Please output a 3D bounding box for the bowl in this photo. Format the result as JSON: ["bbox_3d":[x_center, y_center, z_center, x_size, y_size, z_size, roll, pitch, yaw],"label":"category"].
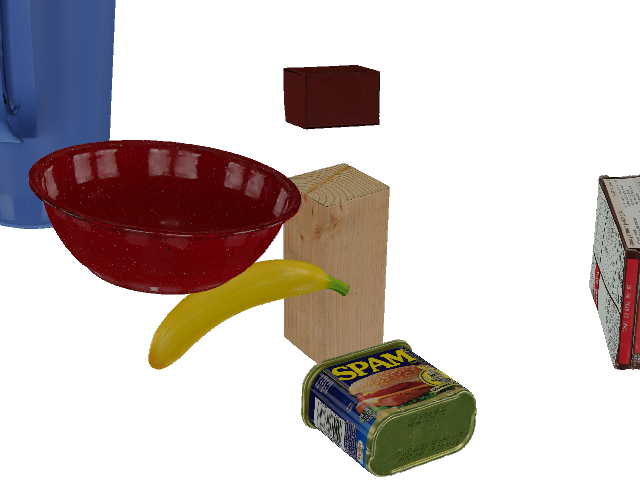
[{"bbox_3d":[-0.094,-0.011,0.644,0.162,0.055,0.162,7,21,-3],"label":"bowl"}]

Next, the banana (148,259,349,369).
[{"bbox_3d":[-0.076,0.059,0.937,0.198,0.069,0.037,-21,28,13],"label":"banana"}]

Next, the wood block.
[{"bbox_3d":[0.016,0.029,1.232,0.090,0.206,0.090,-17,31,-31],"label":"wood block"}]

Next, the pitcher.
[{"bbox_3d":[-0.212,-0.131,0.767,0.145,0.243,0.148,27,34,37],"label":"pitcher"}]

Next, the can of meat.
[{"bbox_3d":[0.051,0.122,0.778,0.101,0.057,0.084,-12,27,-32],"label":"can of meat"}]

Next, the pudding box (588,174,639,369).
[{"bbox_3d":[0.206,0.018,0.704,0.039,0.090,0.113,0,28,4],"label":"pudding box"}]

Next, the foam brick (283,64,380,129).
[{"bbox_3d":[0.010,-0.134,0.992,0.078,0.051,0.053,-6,18,-23],"label":"foam brick"}]
